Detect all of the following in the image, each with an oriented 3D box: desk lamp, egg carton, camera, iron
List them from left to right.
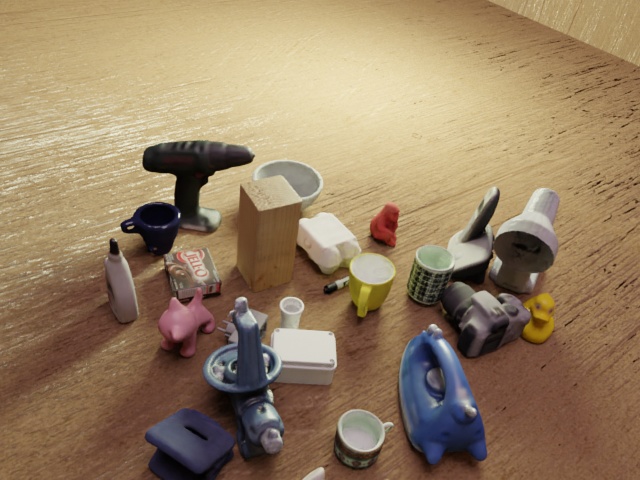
[{"bbox_3d":[0.011,0.004,1.225,0.107,0.069,0.150,-20,48,-30],"label":"egg carton"},{"bbox_3d":[0.196,0.226,0.942,0.119,0.141,0.258,0,41,-11],"label":"iron"},{"bbox_3d":[0.311,0.135,1.106,0.143,0.101,0.136,-15,45,-26],"label":"camera"},{"bbox_3d":[0.427,0.008,1.192,0.117,0.213,0.204,24,42,17],"label":"desk lamp"}]

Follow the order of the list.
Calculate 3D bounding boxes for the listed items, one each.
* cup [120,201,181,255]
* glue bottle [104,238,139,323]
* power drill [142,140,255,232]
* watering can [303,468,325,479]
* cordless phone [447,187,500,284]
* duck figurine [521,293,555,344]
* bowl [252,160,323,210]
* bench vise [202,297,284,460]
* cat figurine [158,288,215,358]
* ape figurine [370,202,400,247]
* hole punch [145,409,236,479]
[{"bbox_3d":[-0.338,-0.013,1.155,0.118,0.095,0.091,-15,45,-26],"label":"cup"},{"bbox_3d":[-0.352,0.063,0.999,0.037,0.173,0.078,-22,49,-32],"label":"glue bottle"},{"bbox_3d":[-0.254,-0.122,1.212,0.229,0.208,0.075,8,40,-2],"label":"power drill"},{"bbox_3d":[0.044,0.361,0.710,0.172,0.194,0.101,19,41,12],"label":"watering can"},{"bbox_3d":[0.334,-0.013,1.220,0.094,0.185,0.147,13,40,5],"label":"cordless phone"},{"bbox_3d":[0.435,0.141,1.135,0.077,0.086,0.105,18,40,10],"label":"duck figurine"},{"bbox_3d":[-0.078,-0.114,1.343,0.167,0.075,0.167,6,40,-5],"label":"bowl"},{"bbox_3d":[-0.092,0.201,0.851,0.122,0.220,0.206,-26,51,-35],"label":"bench vise"},{"bbox_3d":[-0.232,0.137,0.980,0.067,0.118,0.128,18,40,11],"label":"cat figurine"},{"bbox_3d":[0.154,-0.043,1.292,0.076,0.092,0.078,32,45,25],"label":"ape figurine"},{"bbox_3d":[-0.186,0.293,0.825,0.108,0.091,0.101,25,42,18],"label":"hole punch"}]
